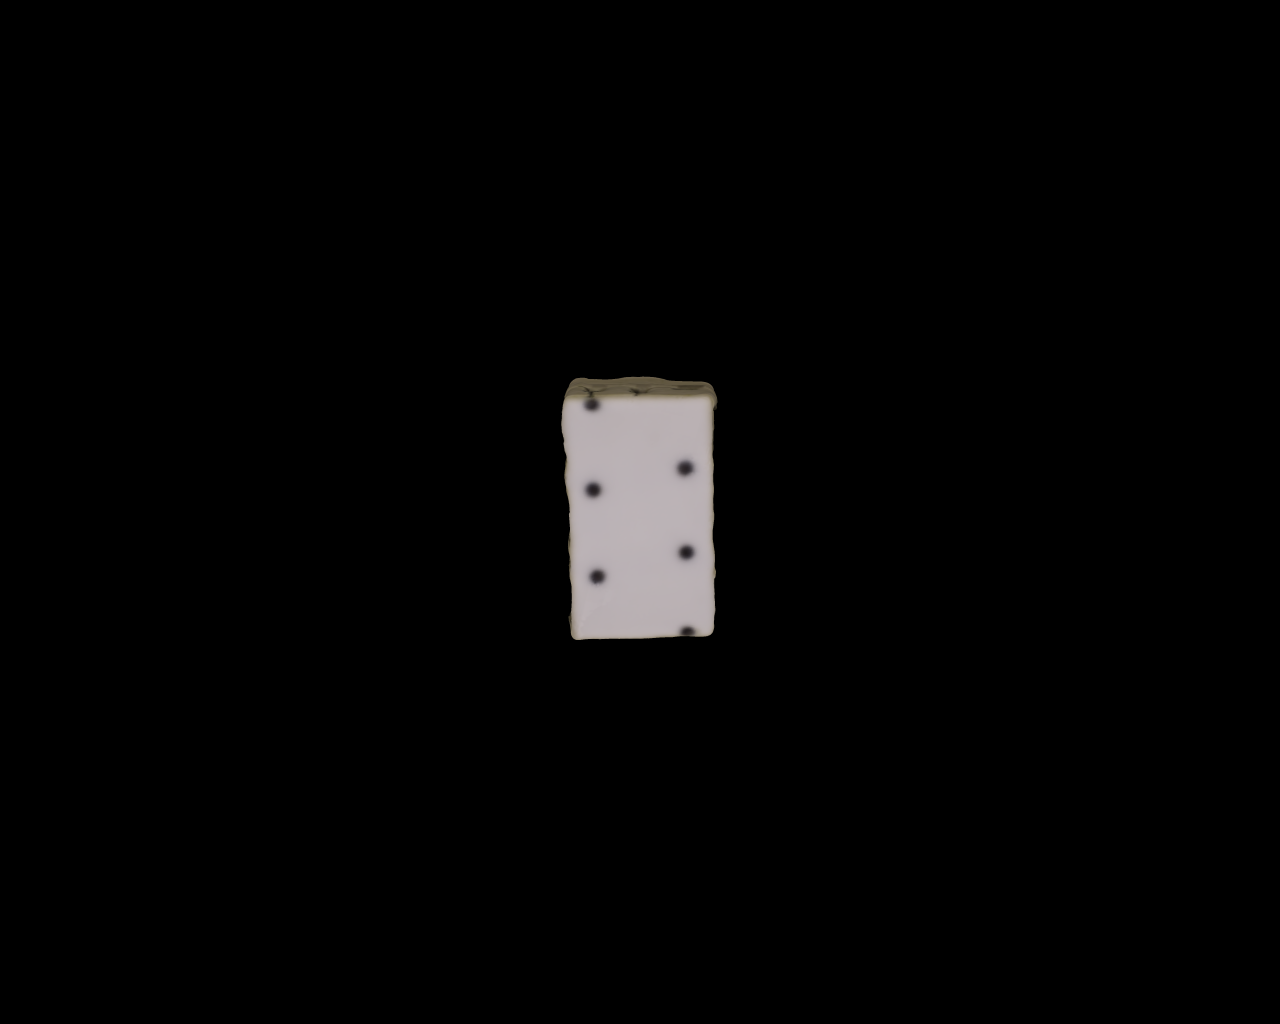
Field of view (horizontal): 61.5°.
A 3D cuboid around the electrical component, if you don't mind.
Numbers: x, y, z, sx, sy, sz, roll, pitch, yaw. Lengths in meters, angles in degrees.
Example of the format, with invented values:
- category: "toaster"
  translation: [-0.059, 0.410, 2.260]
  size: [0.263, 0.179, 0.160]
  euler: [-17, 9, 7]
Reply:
- category: "electrical component"
  translation: [0.001, -0.003, 0.650]
  size: [0.089, 0.150, 0.062]
  euler: [0, 16, 0]
